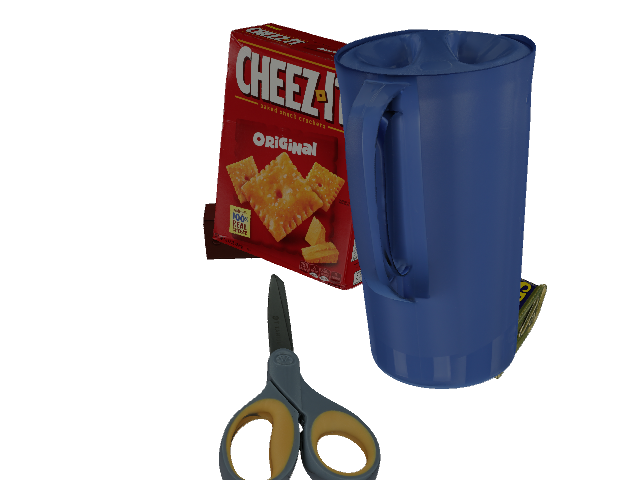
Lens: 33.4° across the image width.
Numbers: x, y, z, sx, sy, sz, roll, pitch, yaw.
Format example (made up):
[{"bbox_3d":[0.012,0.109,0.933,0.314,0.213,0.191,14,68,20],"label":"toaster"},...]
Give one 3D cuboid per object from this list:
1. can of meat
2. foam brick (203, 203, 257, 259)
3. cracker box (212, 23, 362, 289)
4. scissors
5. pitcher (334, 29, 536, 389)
[{"bbox_3d":[0.145,0.065,0.967,0.084,0.057,0.102,25,42,20],"label":"can of meat"},{"bbox_3d":[-0.101,-0.012,1.287,0.078,0.053,0.051,-3,27,-1],"label":"foam brick"},{"bbox_3d":[-0.015,-0.079,1.004,0.164,0.214,0.071,22,28,30],"label":"cracker box"},{"bbox_3d":[-0.004,0.083,0.631,0.096,0.016,0.201,12,32,5],"label":"scissors"},{"bbox_3d":[0.077,-0.018,0.744,0.149,0.243,0.145,-10,23,-12],"label":"pitcher"}]
